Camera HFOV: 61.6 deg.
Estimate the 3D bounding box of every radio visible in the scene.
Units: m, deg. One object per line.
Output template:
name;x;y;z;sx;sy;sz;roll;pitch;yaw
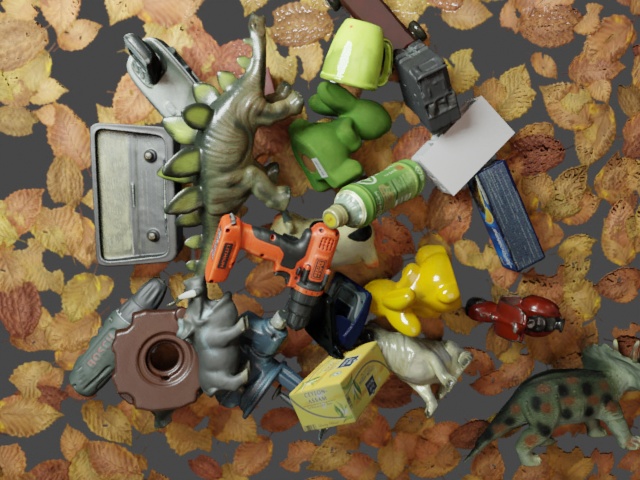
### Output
radio;-0.297;-0.074;0.885;0.131;0.073;0.229;0;101;-6

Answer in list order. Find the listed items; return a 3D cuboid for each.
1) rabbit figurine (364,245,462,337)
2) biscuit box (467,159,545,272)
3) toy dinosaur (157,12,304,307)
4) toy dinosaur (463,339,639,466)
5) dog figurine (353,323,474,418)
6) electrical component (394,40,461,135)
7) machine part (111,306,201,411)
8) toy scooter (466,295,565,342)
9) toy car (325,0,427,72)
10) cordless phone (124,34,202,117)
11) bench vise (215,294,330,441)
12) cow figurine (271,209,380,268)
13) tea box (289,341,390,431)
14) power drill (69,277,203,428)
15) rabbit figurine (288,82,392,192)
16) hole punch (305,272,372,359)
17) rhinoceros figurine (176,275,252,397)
rabbit figurine;0.157;0.101;0.943;0.173;0.162;0.121;-9;114;13
biscuit box;0.333;-0.043;0.972;0.063;0.059;0.202;-27;101;-3
toy dinosaur;-0.147;-0.106;0.832;0.198;0.105;0.470;3;108;-23
toy dinosaur;0.459;0.306;1.022;0.405;0.131;0.192;-13;88;0
dog figurine;0.169;0.202;0.988;0.191;0.172;0.121;38;112;20
electrical component;0.176;-0.242;0.880;0.058;0.115;0.134;-24;130;3
machine part;-0.254;0.192;0.878;0.179;0.056;0.179;1;85;-18
toy scooter;0.366;0.142;0.969;0.184;0.135;0.075;4;98;-8
toy car;0.089;-0.372;0.891;0.202;0.053;0.089;42;104;-15
cordless phone;-0.230;-0.241;0.810;0.089;0.184;0.146;-40;101;-4
bench vise;-0.070;0.237;0.931;0.241;0.129;0.223;37;102;6
cow figurine;-0.002;-0.003;0.927;0.195;0.085;0.127;-9;105;-4
tea box;0.037;0.233;0.872;0.098;0.169;0.068;-22;91;26
power drill;-0.294;0.208;0.930;0.232;0.086;0.207;-44;106;-7
rabbit figurine;0.036;-0.183;0.904;0.170;0.121;0.159;-38;96;-18
hole punch;0.026;0.124;0.934;0.092;0.142;0.115;-14;116;-30
rhinoceros figurine;-0.166;0.147;0.843;0.112;0.073;0.190;-10;94;0
